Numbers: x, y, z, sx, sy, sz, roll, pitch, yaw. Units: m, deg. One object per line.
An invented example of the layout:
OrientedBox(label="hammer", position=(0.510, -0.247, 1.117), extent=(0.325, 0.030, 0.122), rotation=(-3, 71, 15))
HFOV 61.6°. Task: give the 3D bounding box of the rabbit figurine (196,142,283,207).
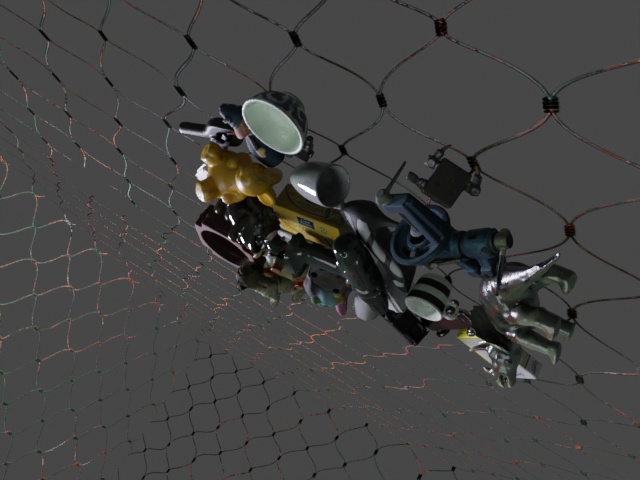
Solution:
OrientedBox(label="rabbit figurine", position=(-0.154, -0.118, 1.091), extent=(0.162, 0.122, 0.173), rotation=(18, 175, -35))

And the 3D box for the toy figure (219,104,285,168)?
OrientedBox(label="toy figure", position=(-0.127, -0.203, 1.015), extent=(0.154, 0.058, 0.064), rotation=(47, 178, -36))

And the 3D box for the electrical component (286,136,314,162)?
OrientedBox(label="electrical component", position=(-0.040, -0.174, 1.007), extent=(0.063, 0.021, 0.094), rotation=(31, 156, 4))

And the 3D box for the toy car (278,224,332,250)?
OrientedBox(label="toy car", position=(-0.003, -0.004, 1.226), extent=(0.202, 0.073, 0.056), rotation=(25, 159, 18))

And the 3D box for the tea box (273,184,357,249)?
OrientedBox(label="tea box", position=(-0.008, -0.047, 1.157), extent=(0.170, 0.068, 0.098), rotation=(22, 154, 27))

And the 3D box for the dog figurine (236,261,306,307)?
OrientedBox(label="dog figurine", position=(-0.117, 0.097, 1.451), extent=(0.121, 0.172, 0.190), rotation=(62, -172, 25))

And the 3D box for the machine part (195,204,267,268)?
OrientedBox(label="machine part", position=(-0.243, -0.003, 1.524), extent=(0.201, 0.087, 0.201), rotation=(27, 155, 13))

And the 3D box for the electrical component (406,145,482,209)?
OrientedBox(label="electrical component", position=(0.194, -0.093, 0.813), extent=(0.102, 0.078, 0.045), rotation=(39, -179, 0))

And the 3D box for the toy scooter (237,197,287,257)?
OrientedBox(label="toy scooter", position=(-0.132, -0.022, 1.281), extent=(0.075, 0.135, 0.183), rotation=(6, 146, 43))

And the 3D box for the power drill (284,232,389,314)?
OrientedBox(label="power drill", position=(0.035, 0.067, 1.134), extent=(0.208, 0.086, 0.231), rotation=(20, 150, 32))

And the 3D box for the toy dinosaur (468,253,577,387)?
OrientedBox(label="toy dinosaur", position=(0.349, 0.115, 0.967), extent=(0.192, 0.131, 0.404), rotation=(16, 145, 34))

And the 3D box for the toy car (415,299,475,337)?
OrientedBox(label="toy car", position=(0.293, 0.177, 1.226), extent=(0.089, 0.053, 0.202), rotation=(46, 160, -3))

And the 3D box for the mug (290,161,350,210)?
OrientedBox(label="mug", position=(0.000, -0.106, 1.031), extent=(0.107, 0.081, 0.109), rotation=(25, 165, 47))

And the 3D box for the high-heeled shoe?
OrientedBox(label="high-heeled shoe", position=(0.119, 0.020, 1.099), extent=(0.145, 0.086, 0.248), rotation=(15, 142, 24))

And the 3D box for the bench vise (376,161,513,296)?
OrientedBox(label="bench vise", position=(0.190, -0.013, 0.897), extent=(0.240, 0.129, 0.224), rotation=(37, 163, -32))

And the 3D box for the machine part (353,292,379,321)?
OrientedBox(label="machine part", position=(0.125, 0.138, 1.337), extent=(0.079, 0.079, 0.243), rotation=(28, 157, 13))

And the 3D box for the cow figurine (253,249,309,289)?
OrientedBox(label="cow figurine", position=(-0.100, 0.036, 1.391), extent=(0.195, 0.127, 0.085), rotation=(25, 147, -21))

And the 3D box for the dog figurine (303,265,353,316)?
OrientedBox(label="dog figurine", position=(0.027, 0.127, 1.326), extent=(0.109, 0.191, 0.219), rotation=(21, 139, 13))

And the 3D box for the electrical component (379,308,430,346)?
OrientedBox(label="electrical component", position=(0.207, 0.203, 1.330), extent=(0.115, 0.058, 0.134), rotation=(45, 177, 9))

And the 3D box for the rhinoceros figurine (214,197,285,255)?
OrientedBox(label="rhinoceros figurine", position=(-0.149, -0.038, 1.179), extent=(0.190, 0.112, 0.073), rotation=(51, -179, 25))
